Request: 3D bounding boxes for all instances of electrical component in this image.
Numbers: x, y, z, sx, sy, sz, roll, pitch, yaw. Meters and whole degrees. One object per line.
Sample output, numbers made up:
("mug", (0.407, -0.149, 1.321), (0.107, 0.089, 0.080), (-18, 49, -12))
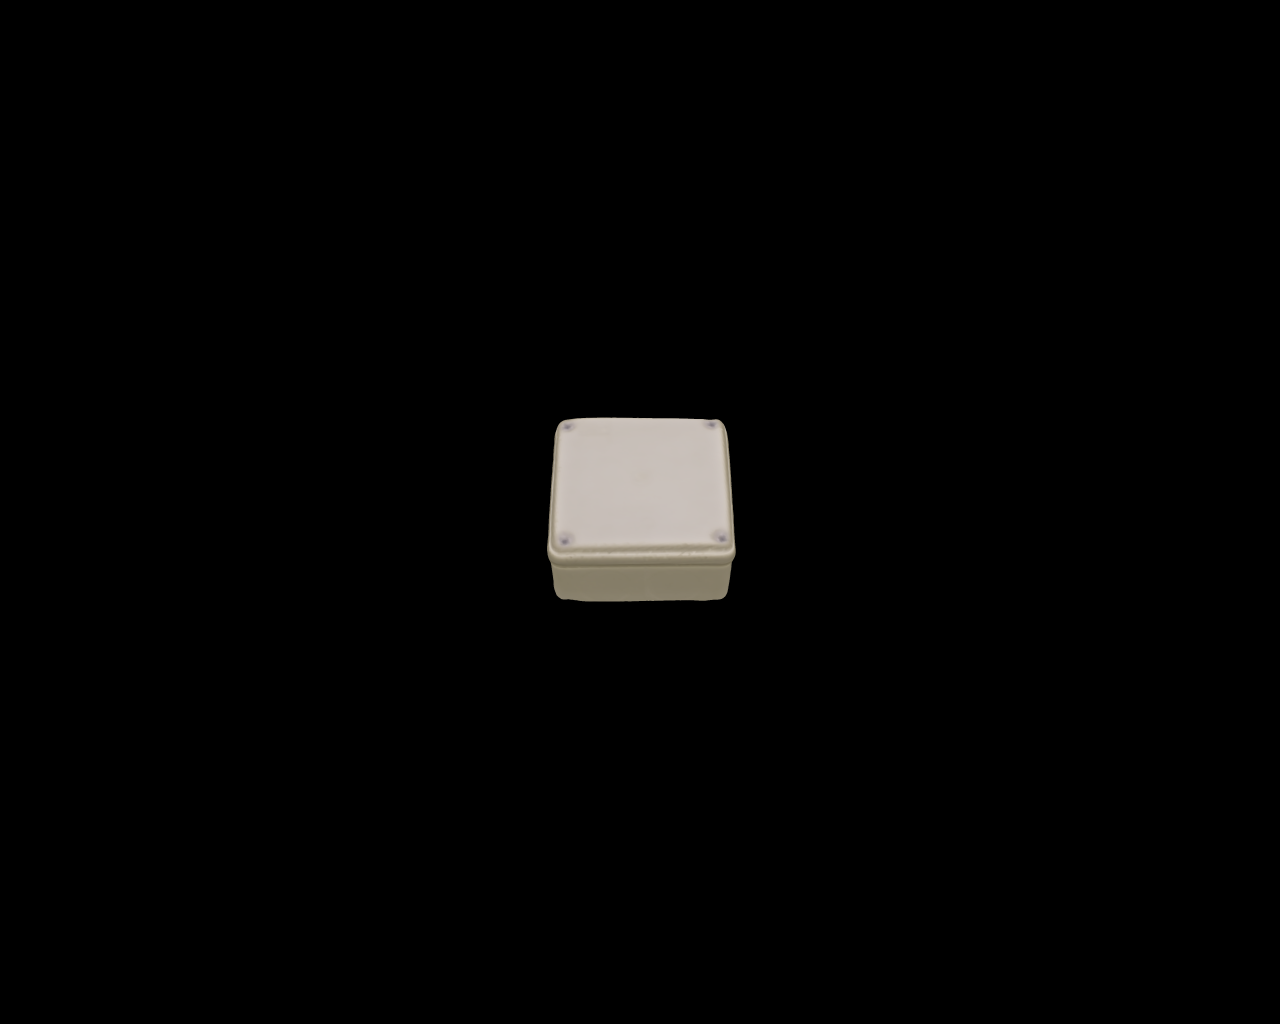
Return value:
("electrical component", (0.001, -0.003, 0.650), (0.109, 0.109, 0.056), (0, -39, 0))
